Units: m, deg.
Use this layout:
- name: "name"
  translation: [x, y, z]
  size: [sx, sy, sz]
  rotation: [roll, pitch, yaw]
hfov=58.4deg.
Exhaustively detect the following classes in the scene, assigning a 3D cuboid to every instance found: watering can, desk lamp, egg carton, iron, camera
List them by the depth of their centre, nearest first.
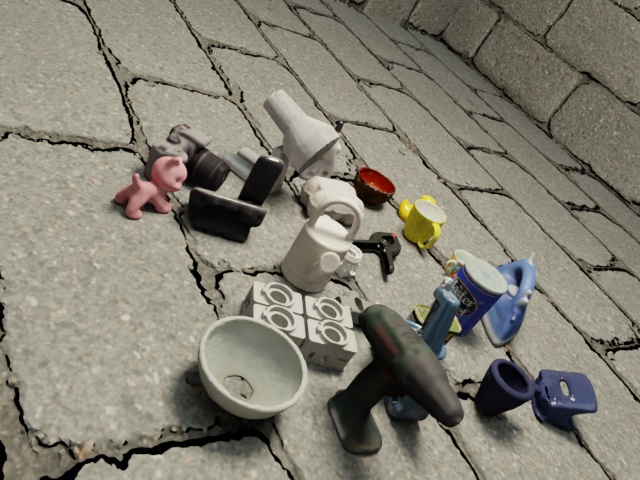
- name: "watering can"
  translation: [0.012, 0.005, 1.076]
  size: [0.101, 0.194, 0.172]
  rotation: [8, 39, -33]
- name: "camera"
  translation: [-0.257, -0.161, 1.163]
  size: [0.137, 0.100, 0.143]
  rotation: [32, 32, 1]
- name: "desk lamp"
  translation: [-0.084, -0.207, 1.266]
  size: [0.203, 0.213, 0.118]
  rotation: [37, 32, 9]
- name: "iron"
  translation: [0.454, 0.129, 1.328]
  size: [0.118, 0.141, 0.259]
  rotation: [32, 32, 1]
- name: "egg carton"
  translation: [0.028, -0.092, 1.338]
  size: [0.151, 0.069, 0.107]
  rotation: [7, 39, -34]

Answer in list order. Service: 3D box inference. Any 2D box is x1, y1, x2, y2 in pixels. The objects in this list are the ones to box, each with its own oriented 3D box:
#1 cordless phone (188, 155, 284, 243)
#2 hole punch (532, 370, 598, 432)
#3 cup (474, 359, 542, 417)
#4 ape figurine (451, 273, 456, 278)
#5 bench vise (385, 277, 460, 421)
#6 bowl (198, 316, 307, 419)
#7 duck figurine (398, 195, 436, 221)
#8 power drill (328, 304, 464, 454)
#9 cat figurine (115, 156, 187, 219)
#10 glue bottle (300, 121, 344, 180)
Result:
- name: "cordless phone"
  translation: [-0.158, -0.099, 1.082]
  size: [0.148, 0.185, 0.094]
  rotation: [14, 36, -25]
- name: "hole punch"
  translation: [0.487, 0.314, 1.153]
  size: [0.101, 0.091, 0.108]
  rotation: [26, 32, -9]
- name: "cup"
  translation: [0.343, 0.286, 1.065]
  size: [0.118, 0.095, 0.091]
  rotation: [20, 34, -18]
- name: "ape figurine"
  translation: [0.347, 0.100, 1.325]
  size: [0.076, 0.092, 0.077]
  rotation: [6, 40, -34]
- name: "bench vise"
  translation: [0.185, 0.183, 0.955]
  size: [0.122, 0.219, 0.207]
  rotation: [1, 43, -39]
- name: "bowl"
  translation: [-0.106, 0.196, 0.829]
  size: [0.168, 0.074, 0.167]
  rotation: [22, 33, -15]
- name: "duck figurine"
  translation: [0.265, -0.082, 1.509]
  size: [0.104, 0.086, 0.078]
  rotation: [34, 32, 4]
- name: "power drill"
  translation: [0.100, 0.219, 0.844]
  size: [0.076, 0.208, 0.229]
  rotation: [8, 39, -33]
- name: "cat figurine"
  translation: [-0.296, -0.109, 1.043]
  size: [0.067, 0.117, 0.128]
  rotation: [43, 34, 18]
- name: "glue bottle"
  translation: [0.016, -0.217, 1.402]
  size: [0.078, 0.173, 0.037]
  rotation: [17, 34, -21]
